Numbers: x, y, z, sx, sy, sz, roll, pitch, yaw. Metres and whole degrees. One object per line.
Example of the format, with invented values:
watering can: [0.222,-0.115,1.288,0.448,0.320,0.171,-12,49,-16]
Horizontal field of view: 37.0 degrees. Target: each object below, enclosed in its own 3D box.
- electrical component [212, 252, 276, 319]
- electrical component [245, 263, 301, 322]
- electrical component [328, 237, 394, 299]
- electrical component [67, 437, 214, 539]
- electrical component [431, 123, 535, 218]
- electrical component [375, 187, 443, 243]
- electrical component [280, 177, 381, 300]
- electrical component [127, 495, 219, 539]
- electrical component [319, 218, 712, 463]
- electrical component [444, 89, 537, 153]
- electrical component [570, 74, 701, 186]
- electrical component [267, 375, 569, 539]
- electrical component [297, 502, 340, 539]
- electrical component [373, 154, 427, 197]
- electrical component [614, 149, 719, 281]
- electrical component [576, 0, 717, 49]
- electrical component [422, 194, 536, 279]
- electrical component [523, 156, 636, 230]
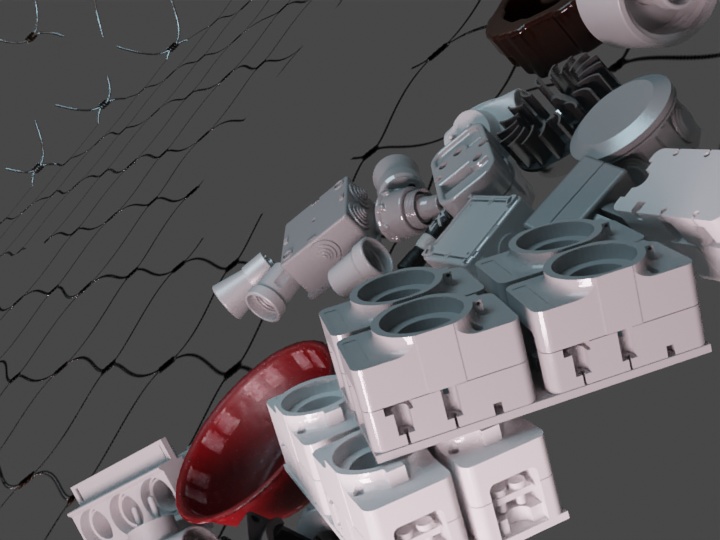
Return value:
electrical component: [-0.113,0.013,1.104,0.065,0.044,0.044,-40,23,2]
electrical component: [-0.082,0.021,1.039,0.040,0.040,0.046,-15,32,51]
electrical component: [0.000,0.000,0.929,0.046,0.040,0.040,-38,23,32]
electrical component: [-0.170,0.186,0.871,0.121,0.078,0.063,-30,-2,34]
electrical component: [0.097,-0.065,0.840,0.054,0.059,0.095,-39,23,18]
electrical component: [0.047,-0.051,0.928,0.062,0.048,0.048,-12,39,41]
electrical component: [-0.028,-0.033,1.021,0.100,0.048,0.099,-37,24,20]
electrical component: [-0.148,0.207,0.796,0.077,0.079,0.044,-35,-20,26]
electrical component: [0.079,0.029,0.595,0.186,0.060,0.105,-17,18,-7]
electrical component: [0.104,-0.116,0.906,0.077,0.044,0.079,-29,-12,36]
electrical component: [0.188,-0.090,0.733,0.080,0.051,0.080,-38,24,20]
electrical component: [0.023,0.103,0.627,0.105,0.060,0.186,-21,17,-16]
electrical component: [-0.011,0.153,0.685,0.048,0.048,0.062,-34,17,26]
electrical component: [0.037,-0.076,0.986,0.045,0.045,0.055,-40,23,13]
electrical component: [0.199,-0.031,0.608,0.050,0.056,0.089,-50,23,-10]
electrical component: [0.226,-0.221,0.823,0.108,0.108,0.060,-48,29,-5]
electrical component: [0.094,-0.012,0.762,0.061,0.061,0.096,-51,16,-8]
electrical component: [0.158,-0.026,0.685,0.065,0.047,0.077,-47,39,-9]
